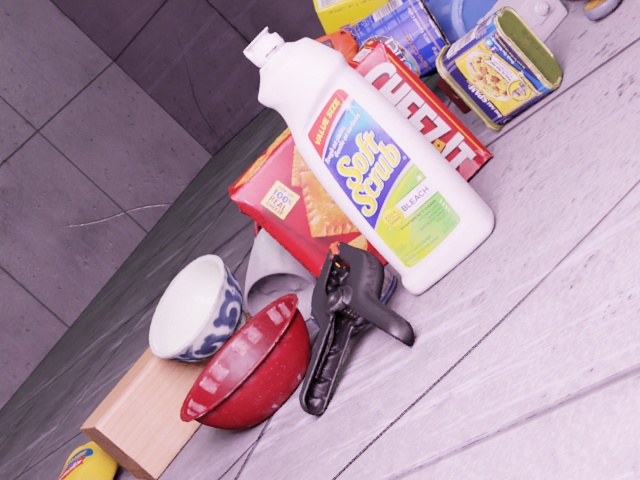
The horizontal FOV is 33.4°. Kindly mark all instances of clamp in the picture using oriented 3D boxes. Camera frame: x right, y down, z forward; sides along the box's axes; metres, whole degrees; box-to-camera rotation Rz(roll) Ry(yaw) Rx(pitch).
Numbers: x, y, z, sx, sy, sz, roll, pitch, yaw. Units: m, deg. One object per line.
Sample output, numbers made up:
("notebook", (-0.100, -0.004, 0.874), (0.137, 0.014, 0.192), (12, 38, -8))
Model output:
("clamp", (0.032, 0.058, 0.906), (0.120, 0.039, 0.171), (-30, 38, 30))

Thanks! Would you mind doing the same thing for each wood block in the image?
("wood block", (-0.163, 0.160, 1.202), (0.206, 0.090, 0.091), (-51, 11, -23))

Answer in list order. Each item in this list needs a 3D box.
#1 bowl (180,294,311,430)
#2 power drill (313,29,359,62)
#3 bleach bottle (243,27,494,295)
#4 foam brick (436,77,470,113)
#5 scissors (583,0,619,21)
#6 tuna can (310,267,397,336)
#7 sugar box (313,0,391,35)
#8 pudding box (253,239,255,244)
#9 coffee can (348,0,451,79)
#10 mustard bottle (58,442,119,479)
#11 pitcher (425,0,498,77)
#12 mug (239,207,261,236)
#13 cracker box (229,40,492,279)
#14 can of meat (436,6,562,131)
("bowl", (-0.060, 0.128, 1.024), (0.162, 0.055, 0.162), (-44, 11, 11))
("power drill", (0.016, -0.135, 1.220), (0.184, 0.188, 0.057), (-25, -15, -12))
("bleach bottle", (0.029, -0.074, 0.900), (0.103, 0.250, 0.068), (-42, 11, 19))
("foam brick", (0.188, -0.197, 1.272), (0.051, 0.053, 0.078), (-53, 12, -33))
("scissors", (0.300, -0.266, 1.185), (0.096, 0.016, 0.202), (-44, 11, -14))
("tuna can", (0.031, 0.054, 1.006), (0.086, 0.033, 0.086), (-44, 11, 11))
("sugar box", (0.061, -0.267, 1.400), (0.093, 0.176, 0.048), (-16, 53, 12))
("pudding box", (-0.047, -0.015, 1.533), (0.113, 0.039, 0.090), (-43, 11, 8))
("coffee can", (0.083, -0.232, 1.321), (0.140, 0.103, 0.102), (-32, 14, 14))
("mustard bottle", (-0.282, 0.293, 1.253), (0.096, 0.058, 0.191), (-45, 10, 18))
("pitcher", (0.168, -0.297, 1.455), (0.149, 0.145, 0.243), (-34, 13, -13))
("mug", (-0.049, -0.026, 1.397), (0.081, 0.117, 0.093), (-89, 16, -82))
("cracker box", (0.039, -0.068, 1.071), (0.214, 0.164, 0.072), (-45, 13, 4))
("can of meat", (0.184, -0.175, 1.085), (0.084, 0.102, 0.057), (-34, 17, 41))
